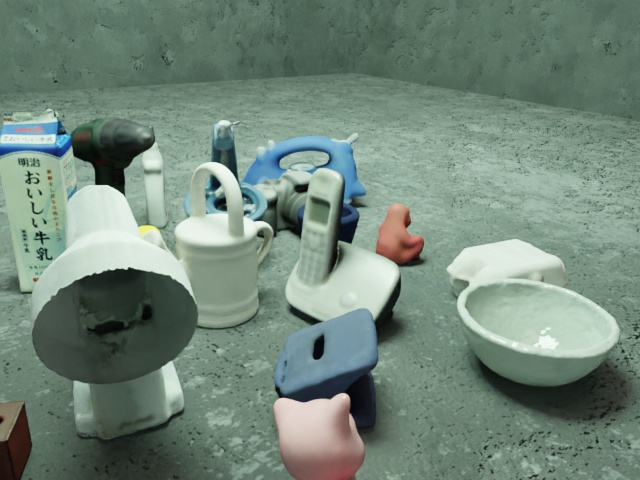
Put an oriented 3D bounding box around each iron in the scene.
[{"bbox_3d":[-0.042,-0.139,1.117,0.258,0.141,0.118,-2,23,-9],"label":"iron"}]

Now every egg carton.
[{"bbox_3d":[0.256,0.050,0.783,0.151,0.069,0.107,-9,25,-25],"label":"egg carton"}]

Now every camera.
[{"bbox_3d":[-0.040,-0.059,0.979,0.143,0.101,0.136,-11,26,-28],"label":"camera"}]

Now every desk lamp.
[{"bbox_3d":[-0.184,0.070,0.511,0.118,0.214,0.202,-8,25,-23],"label":"desk lamp"}]

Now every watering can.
[{"bbox_3d":[-0.131,0.004,0.700,0.100,0.194,0.173,12,25,24],"label":"watering can"}]

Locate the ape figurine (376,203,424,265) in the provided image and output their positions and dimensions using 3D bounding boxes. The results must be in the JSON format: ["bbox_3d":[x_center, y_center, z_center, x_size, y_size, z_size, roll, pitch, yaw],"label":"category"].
[{"bbox_3d":[0.121,-0.012,0.892,0.076,0.092,0.077,-13,27,-32],"label":"ape figurine"}]

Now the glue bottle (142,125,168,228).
[{"bbox_3d":[-0.288,-0.112,0.992,0.037,0.173,0.078,-5,24,-16],"label":"glue bottle"}]

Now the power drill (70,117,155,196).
[{"bbox_3d":[-0.317,-0.092,0.894,0.228,0.208,0.076,22,30,39],"label":"power drill"}]

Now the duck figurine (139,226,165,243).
[{"bbox_3d":[-0.236,0.025,0.780,0.077,0.086,0.104,0,23,-5],"label":"duck figurine"}]

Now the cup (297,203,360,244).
[{"bbox_3d":[0.008,0.003,0.842,0.091,0.095,0.118,8,23,14],"label":"cup"}]

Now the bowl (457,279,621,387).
[{"bbox_3d":[0.231,0.110,0.630,0.167,0.075,0.167,2,23,0],"label":"bowl"}]

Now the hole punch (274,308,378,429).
[{"bbox_3d":[0.007,0.122,0.561,0.101,0.091,0.108,2,23,0],"label":"hole punch"}]

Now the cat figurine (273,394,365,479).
[{"bbox_3d":[0.010,0.170,0.412,0.067,0.118,0.127,-8,25,-23],"label":"cat figurine"}]

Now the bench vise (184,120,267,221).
[{"bbox_3d":[-0.157,-0.082,0.870,0.122,0.220,0.206,-11,26,-28],"label":"bench vise"}]

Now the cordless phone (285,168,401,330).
[{"bbox_3d":[0.030,0.013,0.704,0.147,0.185,0.094,18,28,34],"label":"cordless phone"}]
